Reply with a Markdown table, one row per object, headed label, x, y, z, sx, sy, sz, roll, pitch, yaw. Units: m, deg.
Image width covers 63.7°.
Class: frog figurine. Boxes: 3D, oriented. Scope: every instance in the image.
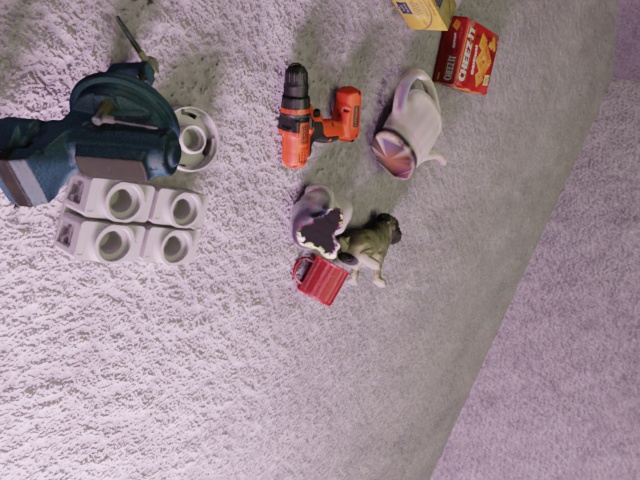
| label | x | y | z | sx | sy | sz | roll | pitch | yaw |
| --- | --- | --- | --- | --- | --- | --- | --- | --- | --- |
| frog figurine | 0.003 | -0.052 | 1.023 | 0.163 | 0.122 | 0.135 | -83 | 160 | -60 |

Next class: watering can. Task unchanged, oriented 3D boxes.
| label | x | y | z | sx | sy | sz | roll | pitch | yaw |
| --- | --- | --- | --- | --- | --- | --- | --- | --- | --- |
| watering can | 0.230 | -0.233 | 1.220 | 0.227 | 0.105 | 0.340 | -55 | 142 | -20 |
